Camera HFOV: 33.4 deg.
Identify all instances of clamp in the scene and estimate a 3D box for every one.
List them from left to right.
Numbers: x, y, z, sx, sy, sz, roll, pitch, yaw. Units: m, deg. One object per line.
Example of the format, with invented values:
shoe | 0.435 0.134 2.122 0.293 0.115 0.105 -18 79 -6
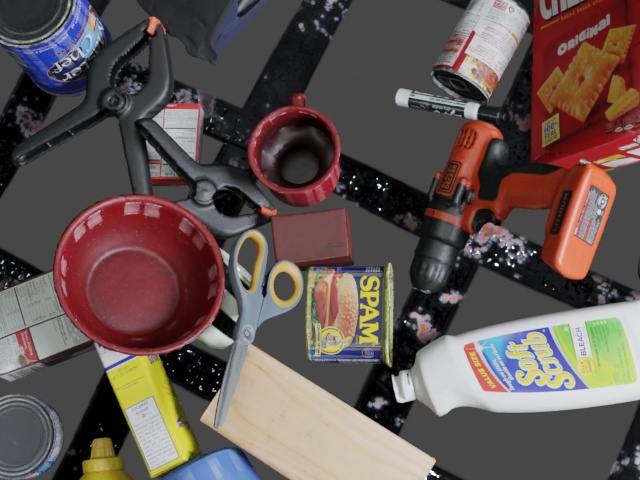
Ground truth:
clamp | -0.223 -0.139 1.124 0.164 0.036 0.210 16 82 7
clamp | -0.127 -0.057 1.094 0.171 0.039 0.120 8 87 -22

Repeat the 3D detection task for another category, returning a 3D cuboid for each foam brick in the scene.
foam brick | -0.007 0.001 1.094 0.078 0.051 0.053 -6 77 5

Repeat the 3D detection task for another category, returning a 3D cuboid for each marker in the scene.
marker | 0.136 -0.139 1.111 0.121 0.020 0.020 15 78 26

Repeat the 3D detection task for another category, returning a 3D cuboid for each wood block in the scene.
wood block | 0.000 0.196 1.028 0.206 0.091 0.090 31 81 12

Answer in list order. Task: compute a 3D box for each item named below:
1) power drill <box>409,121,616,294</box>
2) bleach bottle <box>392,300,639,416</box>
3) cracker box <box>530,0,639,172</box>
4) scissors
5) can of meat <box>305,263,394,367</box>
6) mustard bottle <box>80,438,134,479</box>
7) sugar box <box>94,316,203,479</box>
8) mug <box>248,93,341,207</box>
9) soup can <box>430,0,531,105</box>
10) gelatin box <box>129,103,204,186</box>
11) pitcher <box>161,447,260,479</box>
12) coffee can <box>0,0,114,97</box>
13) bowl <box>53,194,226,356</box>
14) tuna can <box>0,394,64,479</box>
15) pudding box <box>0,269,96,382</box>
power drill | 0.178 -0.019 1.032 0.188 0.057 0.184 18 87 47
bleach bottle | 0.197 0.129 1.039 0.251 0.068 0.102 -12 76 5
cracker box | 0.282 -0.180 1.046 0.072 0.164 0.213 10 76 -28
scissors | -0.056 0.087 1.010 0.016 0.096 0.202 -25 55 44
can of meat | 0.030 0.075 1.072 0.084 0.057 0.102 0 76 9
mustard bottle | -0.208 0.291 1.044 0.096 0.058 0.191 -7 77 4
sugar box | -0.173 0.147 1.056 0.048 0.093 0.176 -24 76 0
mug | -0.023 -0.093 1.102 0.093 0.081 0.117 -3 77 5
soup can | 0.168 -0.201 1.114 0.068 0.068 0.102 28 81 11
gelatin box | -0.164 -0.102 1.146 0.073 0.030 0.089 1 78 5
pitcher | -0.074 0.328 0.995 0.149 0.145 0.243 -25 71 -16
coffee can | -0.286 -0.224 1.129 0.103 0.140 0.103 -1 77 5
bowl | -0.174 0.040 1.015 0.162 0.055 0.162 7 66 -16
tuna can | -0.306 0.201 1.088 0.086 0.033 0.086 -1 77 6
pudding box | -0.291 0.085 1.112 0.113 0.039 0.090 -21 75 -1
